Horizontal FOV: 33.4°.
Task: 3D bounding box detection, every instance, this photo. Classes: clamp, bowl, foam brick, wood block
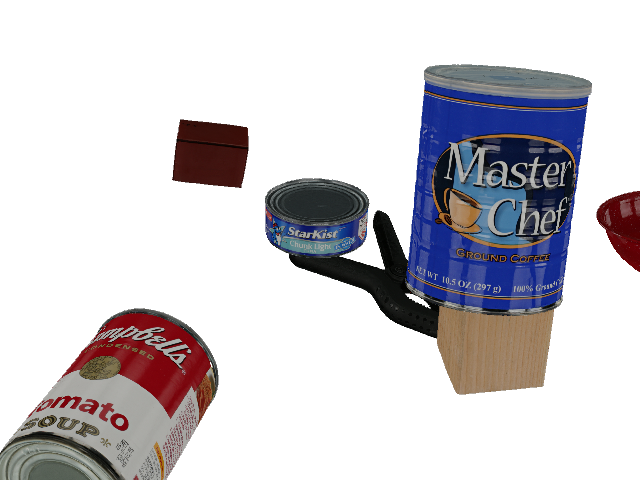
[{"bbox_3d":[0.075,0.047,1.227,0.164,0.036,0.210,-17,48,-37],"label":"clamp"},{"bbox_3d":[0.367,-0.002,1.102,0.162,0.055,0.162,-4,23,1],"label":"bowl"},{"bbox_3d":[-0.119,-0.095,1.163,0.078,0.051,0.053,6,30,-6],"label":"foam brick"},{"bbox_3d":[0.169,0.036,1.017,0.090,0.206,0.090,-4,32,-6],"label":"wood block"}]

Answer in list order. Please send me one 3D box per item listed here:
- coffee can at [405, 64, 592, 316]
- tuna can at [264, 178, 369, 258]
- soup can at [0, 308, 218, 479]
[{"bbox_3d":[0.111,-0.035,0.676,0.103,0.140,0.103,4,15,-1],"label":"coffee can"},{"bbox_3d":[-0.003,-0.019,0.881,0.086,0.034,0.086,1,27,-1],"label":"tuna can"},{"bbox_3d":[-0.097,0.087,0.498,0.069,0.068,0.102,0,28,18],"label":"soup can"}]
